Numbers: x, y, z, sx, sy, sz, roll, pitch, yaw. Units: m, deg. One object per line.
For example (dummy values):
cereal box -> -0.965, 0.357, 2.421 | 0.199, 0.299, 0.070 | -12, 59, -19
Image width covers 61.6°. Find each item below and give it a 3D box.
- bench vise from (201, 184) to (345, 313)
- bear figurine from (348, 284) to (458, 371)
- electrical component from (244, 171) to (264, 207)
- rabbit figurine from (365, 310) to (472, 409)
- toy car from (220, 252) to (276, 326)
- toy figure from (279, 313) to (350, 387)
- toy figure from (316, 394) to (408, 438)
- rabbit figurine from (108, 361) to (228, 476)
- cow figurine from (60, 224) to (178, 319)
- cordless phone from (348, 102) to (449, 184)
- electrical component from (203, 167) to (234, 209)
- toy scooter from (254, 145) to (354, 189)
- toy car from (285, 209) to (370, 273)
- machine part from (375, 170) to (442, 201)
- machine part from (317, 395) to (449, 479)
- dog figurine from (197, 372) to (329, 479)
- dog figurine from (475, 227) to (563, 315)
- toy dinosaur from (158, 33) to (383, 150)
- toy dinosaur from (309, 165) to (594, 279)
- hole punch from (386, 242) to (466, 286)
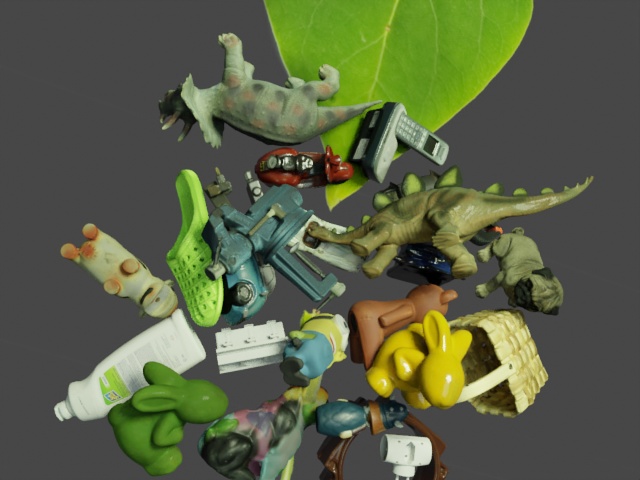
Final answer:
bench vise -> -0.066, 0.022, 0.872 | 0.240, 0.129, 0.224 | 42, 45, 0
bear figurine -> 0.152, 0.153, 0.982 | 0.196, 0.120, 0.131 | -7, 90, -17
electrical component -> -0.117, -0.083, 0.974 | 0.021, 0.063, 0.094 | -19, 88, -12
rabbit figurine -> 0.174, 0.200, 0.840 | 0.122, 0.173, 0.162 | 35, 85, -13
toy car -> -0.133, 0.065, 0.948 | 0.103, 0.109, 0.161 | -6, 74, -33
toy figure -> -0.012, 0.181, 0.920 | 0.089, 0.180, 0.082 | 18, 116, 22
toy figure -> 0.070, 0.296, 0.903 | 0.155, 0.057, 0.064 | -2, 74, -4
rabbit figurine -> -0.235, 0.264, 0.856 | 0.170, 0.121, 0.159 | -27, 118, 10
cow figurine -> -0.324, 0.065, 0.905 | 0.195, 0.127, 0.085 | 35, 79, 8
cordless phone -> 0.161, -0.164, 1.033 | 0.184, 0.089, 0.146 | 25, 83, -28
electrical component -> -0.173, -0.081, 0.944 | 0.045, 0.102, 0.078 | -36, 89, -7
toy scooter -> -0.023, -0.131, 0.960 | 0.184, 0.135, 0.075 | 1, 87, -9
toy car -> -0.002, -0.003, 0.993 | 0.202, 0.056, 0.073 | 23, 81, -8
machine part -> 0.178, -0.086, 1.038 | 0.139, 0.039, 0.084 | -27, 103, -14
machine part -> 0.113, 0.399, 0.967 | 0.201, 0.087, 0.201 | 41, 78, -5
dog figurine -> -0.082, 0.302, 0.924 | 0.191, 0.108, 0.219 | 35, 75, -23
dog figurine -> 0.388, 0.050, 0.995 | 0.121, 0.190, 0.172 | 5, 83, -11
toy dinosaur -> -0.087, -0.229, 0.949 | 0.405, 0.131, 0.192 | 12, 77, -7
toy dinosaur -> 0.209, -0.040, 0.900 | 0.472, 0.104, 0.199 | -3, 45, 16
hole punch -> 0.195, 0.030, 1.003 | 0.142, 0.116, 0.092 | 19, 74, -9
